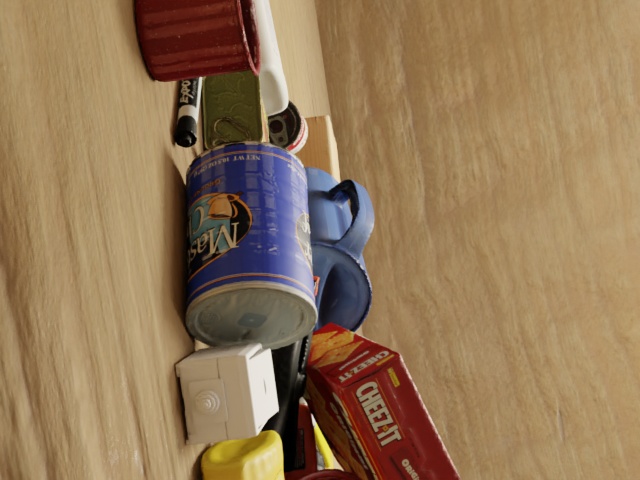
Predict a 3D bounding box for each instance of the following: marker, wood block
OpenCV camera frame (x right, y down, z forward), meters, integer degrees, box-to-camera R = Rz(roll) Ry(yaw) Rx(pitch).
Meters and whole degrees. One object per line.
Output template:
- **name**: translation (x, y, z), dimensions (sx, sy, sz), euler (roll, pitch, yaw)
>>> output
- **marker**: translation (-0.112, -0.121, 0.917), dimensions (0.121, 0.020, 0.020), euler (-92, 173, -47)
- **wood block**: translation (-0.017, -0.062, 1.514), dimensions (0.090, 0.091, 0.206), euler (71, 13, -63)

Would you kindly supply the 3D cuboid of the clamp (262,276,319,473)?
- **clamp**: translation (-0.035, 0.135, 0.957), dimensions (0.164, 0.036, 0.210), euler (-39, 139, -78)

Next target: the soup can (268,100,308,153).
- **soup can**: translation (-0.052, -0.144, 1.367), dimensions (0.102, 0.068, 0.068), euler (5, 78, -86)

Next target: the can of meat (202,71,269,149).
- **can of meat**: translation (-0.081, -0.110, 1.056), dimensions (0.084, 0.057, 0.102), euler (77, 7, -67)

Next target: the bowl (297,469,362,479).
- **bowl**: translation (-0.013, 0.282, 0.950), dimensions (0.161, 0.055, 0.162), euler (2, 87, -40)

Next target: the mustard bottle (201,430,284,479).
- **mustard bottle**: translation (-0.049, 0.253, 0.834), dimensions (0.096, 0.058, 0.191), euler (-25, 108, -77)

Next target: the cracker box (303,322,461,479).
- **cracker box**: translation (0.049, 0.178, 1.036), dimensions (0.164, 0.072, 0.214), euler (63, -12, -10)

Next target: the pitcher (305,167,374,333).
- **pitcher**: translation (-0.008, 0.002, 1.242), dimensions (0.243, 0.149, 0.145), euler (-95, 175, -62)

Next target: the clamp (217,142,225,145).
- **clamp**: translation (-0.080, -0.029, 1.023), dimensions (0.171, 0.039, 0.120), euler (-177, -92, -89)

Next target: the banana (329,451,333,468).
- **banana**: translation (0.003, 0.335, 1.326), dimensions (0.070, 0.037, 0.198), euler (-55, -165, 14)

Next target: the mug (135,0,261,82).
- **mug**: translation (-0.093, -0.165, 0.840), dimensions (0.117, 0.081, 0.093), euler (65, 19, -73)

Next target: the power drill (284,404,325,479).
- **power drill**: translation (-0.019, 0.266, 1.173), dimensions (0.184, 0.057, 0.187), euler (-98, 176, -47)

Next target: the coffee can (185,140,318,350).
- **coffee can**: translation (-0.058, 0.005, 0.863), dimensions (0.103, 0.103, 0.140), euler (75, 9, -57)

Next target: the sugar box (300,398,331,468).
- **sugar box**: translation (-0.022, 0.203, 1.308), dimensions (0.176, 0.048, 0.093), euler (77, 7, -53)

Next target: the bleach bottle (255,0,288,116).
- **bleach bottle**: translation (-0.085, -0.270, 1.222), dimensions (0.102, 0.068, 0.251), euler (75, 6, -62)
